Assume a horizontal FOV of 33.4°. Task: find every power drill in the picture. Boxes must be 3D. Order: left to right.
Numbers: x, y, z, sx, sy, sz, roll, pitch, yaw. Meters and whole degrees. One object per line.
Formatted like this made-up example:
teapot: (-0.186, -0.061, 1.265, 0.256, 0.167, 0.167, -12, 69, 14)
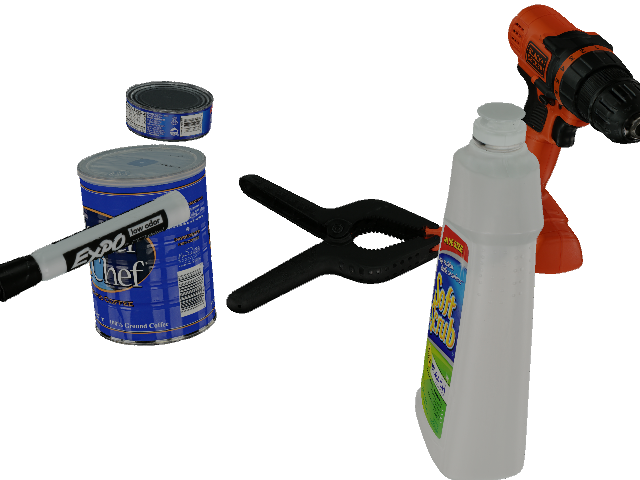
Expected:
power drill: (0.189, -0.070, 0.834, 0.057, 0.188, 0.184, -2, 34, -15)

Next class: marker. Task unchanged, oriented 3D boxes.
marker: (-0.125, 0.002, 0.575, 0.120, 0.020, 0.020, -26, 14, -32)

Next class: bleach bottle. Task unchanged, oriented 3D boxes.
bleach bottle: (0.104, 0.030, 0.687, 0.068, 0.251, 0.102, -3, 30, -6)

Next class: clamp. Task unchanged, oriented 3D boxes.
clamp: (0.011, 0.008, 1.016, 0.210, 0.164, 0.036, 5, -38, 7)

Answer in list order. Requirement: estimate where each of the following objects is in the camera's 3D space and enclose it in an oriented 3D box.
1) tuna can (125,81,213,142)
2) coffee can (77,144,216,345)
tuna can: (-0.149, -0.128, 1.054, 0.086, 0.034, 0.086, 5, 26, -3)
coffee can: (-0.140, 0.001, 0.877, 0.103, 0.140, 0.103, -2, 20, 1)
